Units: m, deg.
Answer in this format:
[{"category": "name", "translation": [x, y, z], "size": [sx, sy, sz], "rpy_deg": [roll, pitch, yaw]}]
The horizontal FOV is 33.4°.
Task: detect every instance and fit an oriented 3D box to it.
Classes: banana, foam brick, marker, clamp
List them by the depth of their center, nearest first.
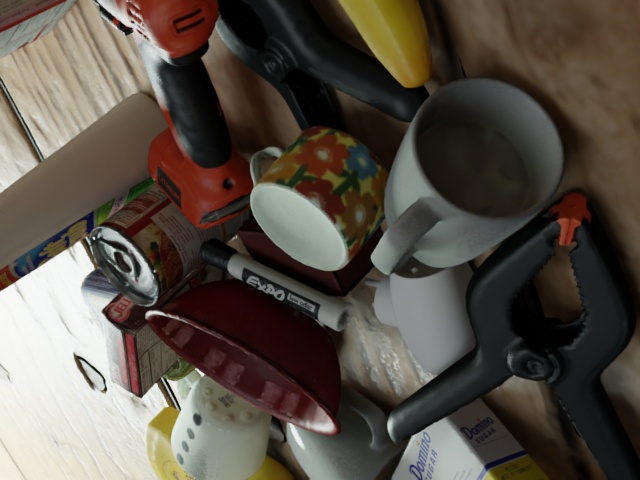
[{"category": "banana", "translation": [-0.011, -0.159, 0.572], "size": [0.198, 0.037, 0.070], "rpy_deg": [35, 128, 13]}, {"category": "clamp", "translation": [-0.008, -0.111, 0.622], "size": [0.171, 0.039, 0.120], "rpy_deg": [50, 146, -8]}, {"category": "clamp", "translation": [0.118, 0.066, 0.626], "size": [0.165, 0.036, 0.210], "rpy_deg": [7, 125, 16]}, {"category": "marker", "translation": [-0.032, 0.027, 0.706], "size": [0.121, 0.020, 0.020], "rpy_deg": [25, 140, 29]}, {"category": "foam brick", "translation": [-0.005, 0.001, 0.715], "size": [0.078, 0.051, 0.053], "rpy_deg": [4, 129, 46]}]

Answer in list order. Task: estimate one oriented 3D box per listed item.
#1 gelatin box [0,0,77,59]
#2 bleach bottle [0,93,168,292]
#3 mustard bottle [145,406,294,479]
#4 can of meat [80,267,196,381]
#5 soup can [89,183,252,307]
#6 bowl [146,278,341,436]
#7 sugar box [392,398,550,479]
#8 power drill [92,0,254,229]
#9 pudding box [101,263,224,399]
[{"category": "gelatin box", "translation": [-0.222, -0.159, 0.765], "size": [0.030, 0.089, 0.073], "rpy_deg": [56, 145, -7]}, {"category": "bleach bottle", "translation": [-0.209, -0.008, 0.754], "size": [0.068, 0.250, 0.103], "rpy_deg": [48, 146, 0]}, {"category": "mustard bottle", "translation": [-0.081, 0.228, 1.015], "size": [0.192, 0.058, 0.096], "rpy_deg": [16, 134, 37]}, {"category": "can of meat", "translation": [-0.156, 0.068, 0.944], "size": [0.084, 0.057, 0.102], "rpy_deg": [7, 128, 46]}, {"category": "soup can", "translation": [-0.106, -0.009, 0.773], "size": [0.069, 0.102, 0.068], "rpy_deg": [29, 141, 26]}, {"category": "bowl", "translation": [-0.043, 0.075, 0.765], "size": [0.162, 0.055, 0.162], "rpy_deg": [28, 161, 10]}, {"category": "sugar box", "translation": [0.124, 0.192, 0.708], "size": [0.176, 0.048, 0.093], "rpy_deg": [53, 138, 36]}, {"category": "power drill", "translation": [-0.105, -0.112, 0.689], "size": [0.185, 0.057, 0.187], "rpy_deg": [44, 159, 47]}, {"category": "pudding box", "translation": [-0.122, 0.057, 0.844], "size": [0.039, 0.113, 0.090], "rpy_deg": [31, 142, 19]}]
